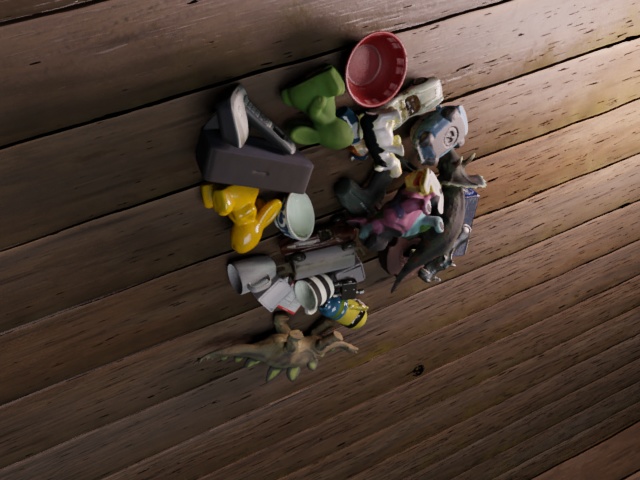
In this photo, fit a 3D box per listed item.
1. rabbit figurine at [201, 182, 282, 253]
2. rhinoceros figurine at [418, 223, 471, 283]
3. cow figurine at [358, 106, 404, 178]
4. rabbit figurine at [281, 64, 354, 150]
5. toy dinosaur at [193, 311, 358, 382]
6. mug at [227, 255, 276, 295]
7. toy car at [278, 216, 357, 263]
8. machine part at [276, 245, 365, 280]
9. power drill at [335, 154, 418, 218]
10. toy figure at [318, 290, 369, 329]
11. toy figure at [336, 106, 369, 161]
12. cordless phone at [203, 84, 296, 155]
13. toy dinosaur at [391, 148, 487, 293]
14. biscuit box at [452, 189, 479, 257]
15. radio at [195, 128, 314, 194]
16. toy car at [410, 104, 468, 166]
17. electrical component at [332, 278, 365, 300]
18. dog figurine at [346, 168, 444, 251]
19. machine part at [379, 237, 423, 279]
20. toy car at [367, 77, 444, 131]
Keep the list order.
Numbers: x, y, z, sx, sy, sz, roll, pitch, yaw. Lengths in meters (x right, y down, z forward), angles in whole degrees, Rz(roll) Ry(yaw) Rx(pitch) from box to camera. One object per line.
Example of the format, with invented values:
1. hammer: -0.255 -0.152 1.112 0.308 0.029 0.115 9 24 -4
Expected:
1. rabbit figurine: -0.174 -0.060 1.203 0.162 0.122 0.173 -24 111 -38
2. rhinoceros figurine: 0.333 0.031 1.447 0.073 0.112 0.190 35 96 -38
3. cow figurine: 0.139 -0.214 1.221 0.098 0.068 0.167 -10 119 -1
4. rabbit figurine: 0.003 -0.259 1.133 0.159 0.121 0.170 -28 111 3
5. toy dinosaur: -0.104 0.305 1.490 0.471 0.105 0.198 10 119 -26
6. mug: -0.157 0.082 1.316 0.107 0.110 0.080 -23 125 -29
7. toy car: -0.003 -0.004 1.336 0.202 0.089 0.053 -12 162 -19
8. machine part: 0.001 0.048 1.386 0.243 0.079 0.079 -14 126 -19
9. power drill: 0.160 -0.121 1.360 0.232 0.086 0.207 32 110 -37
10. toy figure: 0.056 0.193 1.506 0.180 0.082 0.089 22 103 -37
11. toy figure: 0.078 -0.238 1.247 0.064 0.058 0.154 -26 132 13
12. cordless phone: -0.129 -0.216 1.079 0.184 0.147 0.088 37 115 -17
13. toy dinosaur: 0.303 -0.046 1.362 0.131 0.192 0.404 21 79 -23
14. biscuit box: 0.393 -0.051 1.526 0.063 0.059 0.202 -8 124 -20
15. radio: -0.142 -0.167 1.135 0.229 0.131 0.073 7 118 -30
16. toy car: 0.275 -0.258 1.301 0.161 0.103 0.109 -41 133 -10
17. electrical component: 0.076 0.130 1.437 0.094 0.021 0.063 -4 124 -14
18. dog figurine: 0.178 -0.066 1.298 0.219 0.191 0.108 -14 141 29
19. machine part: 0.249 0.028 1.510 0.179 0.056 0.179 -12 124 -18
20. toy car: 0.197 -0.313 1.256 0.202 0.056 0.073 -30 129 -6
